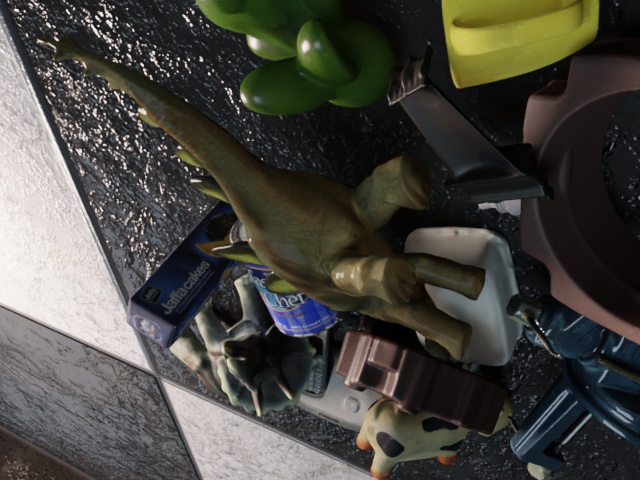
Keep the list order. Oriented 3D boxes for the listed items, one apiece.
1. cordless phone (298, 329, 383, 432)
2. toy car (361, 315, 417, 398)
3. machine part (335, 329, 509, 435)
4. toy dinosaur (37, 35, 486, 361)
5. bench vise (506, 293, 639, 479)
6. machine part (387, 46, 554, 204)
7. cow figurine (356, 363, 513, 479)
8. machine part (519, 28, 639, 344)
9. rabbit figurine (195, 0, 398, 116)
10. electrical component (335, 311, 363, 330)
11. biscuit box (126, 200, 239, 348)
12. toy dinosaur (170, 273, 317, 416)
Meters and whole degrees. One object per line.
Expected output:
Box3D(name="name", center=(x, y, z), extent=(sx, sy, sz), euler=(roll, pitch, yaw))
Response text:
Box3D(name="cordless phone", center=(0.030, 0.175, 0.761), extent=(0.147, 0.089, 0.184), euler=(17, 132, 20))
Box3D(name="toy car", center=(0.102, 0.164, 0.703), extent=(0.201, 0.089, 0.053), euler=(65, 175, -33))
Box3D(name="machine part", center=(0.100, 0.147, 0.563), extent=(0.179, 0.056, 0.179), euler=(20, 171, 3))
Box3D(name="toy dinosaur", center=(-0.001, -0.001, 0.450), extent=(0.199, 0.105, 0.470), euler=(1, 147, 39))
Box3D(name="bench vise", center=(0.258, 0.148, 0.528), extent=(0.224, 0.129, 0.240), euler=(18, 119, -13))
Box3D(name="machine part", center=(0.099, -0.070, 0.374), extent=(0.138, 0.039, 0.084), euler=(41, 165, -29))
Box3D(name="cow figurine", center=(0.150, 0.219, 0.674), extent=(0.195, 0.086, 0.127), euler=(-5, 126, -14))
Box3D(name="machine part", center=(0.238, -0.026, 0.348), extent=(0.202, 0.087, 0.200), euler=(32, 142, 48))
Box3D(name="rabbit figurine", center=(-0.003, -0.166, 0.407), extent=(0.170, 0.159, 0.121), euler=(38, 131, -21))
Box3D(name="electrical component", center=(0.045, 0.058, 0.640), extent=(0.021, 0.094, 0.063), euler=(9, 162, 28))
Box3D(name="biscuit box", center=(-0.142, 0.031, 0.638), extent=(0.063, 0.203, 0.059), euler=(31, 138, 2))
Box3D(name="toy dinosaur", center=(-0.133, 0.174, 0.798), extent=(0.192, 0.131, 0.405), euler=(64, 149, 8))
